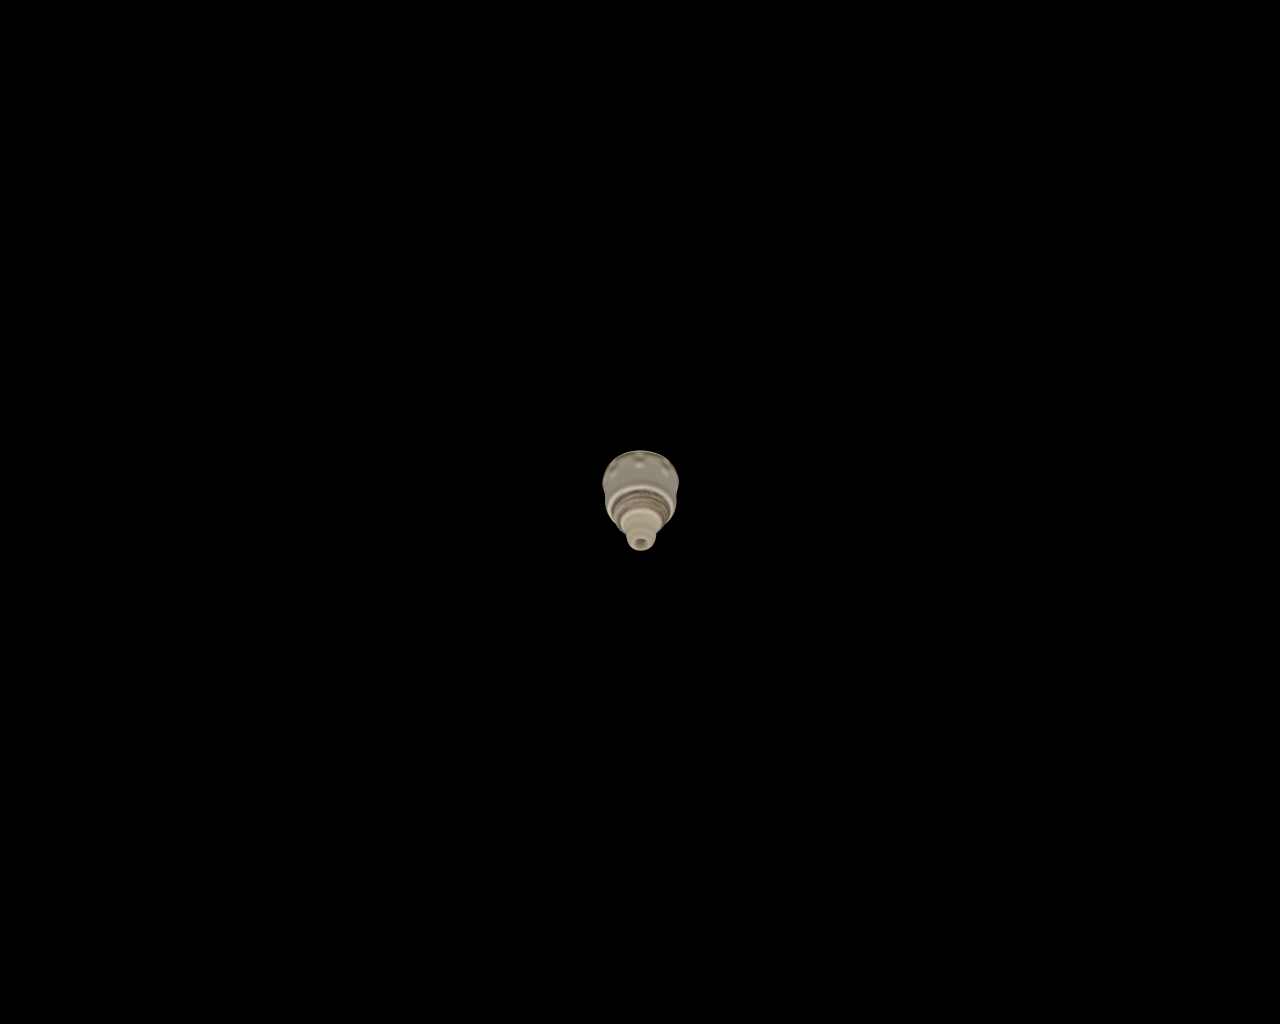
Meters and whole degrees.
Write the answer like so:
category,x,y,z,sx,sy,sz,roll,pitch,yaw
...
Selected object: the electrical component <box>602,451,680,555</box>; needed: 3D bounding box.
category,x,y,z,sx,sy,sz,roll,pitch,yaw
electrical component,0.001,-0.003,0.650,0.048,0.062,0.048,0,-44,0
